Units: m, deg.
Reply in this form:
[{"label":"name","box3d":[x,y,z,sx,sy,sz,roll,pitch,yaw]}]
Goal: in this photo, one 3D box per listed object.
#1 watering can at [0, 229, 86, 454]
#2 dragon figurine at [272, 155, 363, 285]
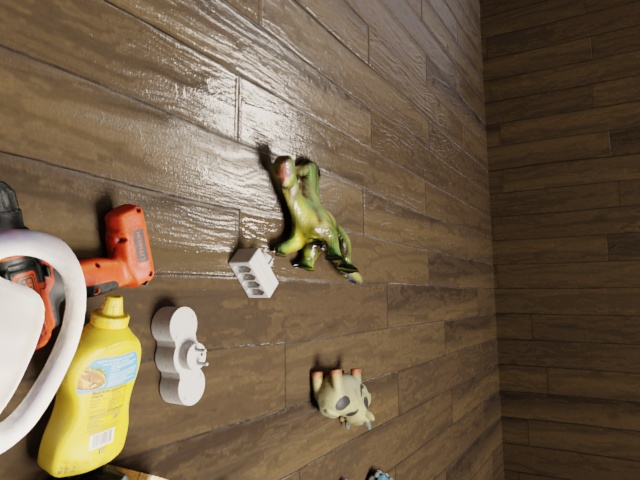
[{"label":"watering can","box3d":[-0.343,0.137,0.427,0.221,0.104,0.352,38,69,-43]},{"label":"dragon figurine","box3d":[0.003,-0.054,1.066,0.405,0.122,0.247,37,46,-63]}]
